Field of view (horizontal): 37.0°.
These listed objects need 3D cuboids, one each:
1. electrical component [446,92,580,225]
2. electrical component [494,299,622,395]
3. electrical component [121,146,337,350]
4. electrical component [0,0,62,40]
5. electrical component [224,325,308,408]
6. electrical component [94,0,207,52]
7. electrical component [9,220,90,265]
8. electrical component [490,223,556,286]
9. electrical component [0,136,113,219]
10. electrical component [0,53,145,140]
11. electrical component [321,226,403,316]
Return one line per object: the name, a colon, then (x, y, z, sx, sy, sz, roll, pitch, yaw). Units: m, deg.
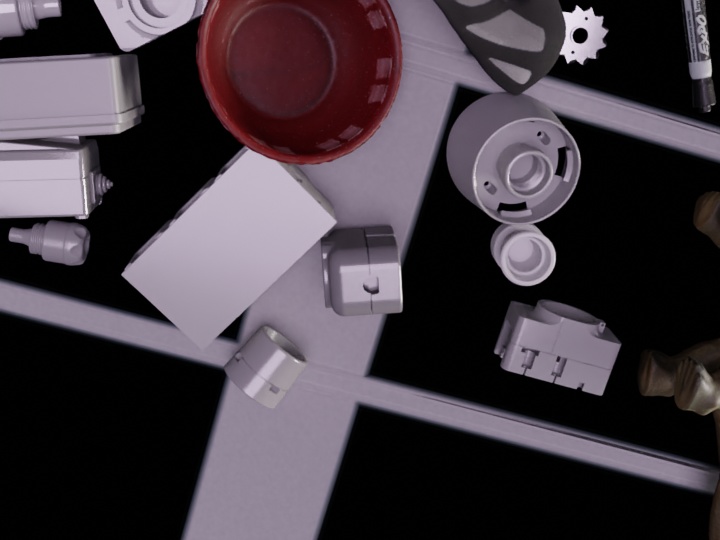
electrical component: (0.125, -0.088, 0.866, 0.099, 0.064, 0.099, -5, 115, -11)
electrical component: (0.166, 0.061, 0.902, 0.089, 0.050, 0.055, 15, 104, -6)
electrical component: (-0.103, -0.025, 0.861, 0.150, 0.061, 0.089, -43, 102, 9)
electrical component: (-0.260, -0.199, 0.818, 0.062, 0.048, 0.048, -6, 105, -8)
electrical component: (-0.077, 0.079, 0.895, 0.055, 0.055, 0.047, 39, 96, -11)
electrical component: (-0.149, -0.207, 0.814, 0.089, 0.055, 0.050, -26, 104, 4)
electrical component: (-0.252, -0.024, 0.869, 0.061, 0.035, 0.035, 9, 104, -2)
electrical component: (0.132, -0.016, 0.877, 0.045, 0.055, 0.045, -1, 105, -2)
electrical component: (-0.243, -0.075, 0.842, 0.096, 0.061, 0.061, -2, 105, -2)
electrical component: (-0.225, -0.131, 0.804, 0.109, 0.108, 0.056, -3, 102, -2)
electrical component: (0.000, 0.000, 0.855, 0.059, 0.095, 0.053, -4, 105, -1)
